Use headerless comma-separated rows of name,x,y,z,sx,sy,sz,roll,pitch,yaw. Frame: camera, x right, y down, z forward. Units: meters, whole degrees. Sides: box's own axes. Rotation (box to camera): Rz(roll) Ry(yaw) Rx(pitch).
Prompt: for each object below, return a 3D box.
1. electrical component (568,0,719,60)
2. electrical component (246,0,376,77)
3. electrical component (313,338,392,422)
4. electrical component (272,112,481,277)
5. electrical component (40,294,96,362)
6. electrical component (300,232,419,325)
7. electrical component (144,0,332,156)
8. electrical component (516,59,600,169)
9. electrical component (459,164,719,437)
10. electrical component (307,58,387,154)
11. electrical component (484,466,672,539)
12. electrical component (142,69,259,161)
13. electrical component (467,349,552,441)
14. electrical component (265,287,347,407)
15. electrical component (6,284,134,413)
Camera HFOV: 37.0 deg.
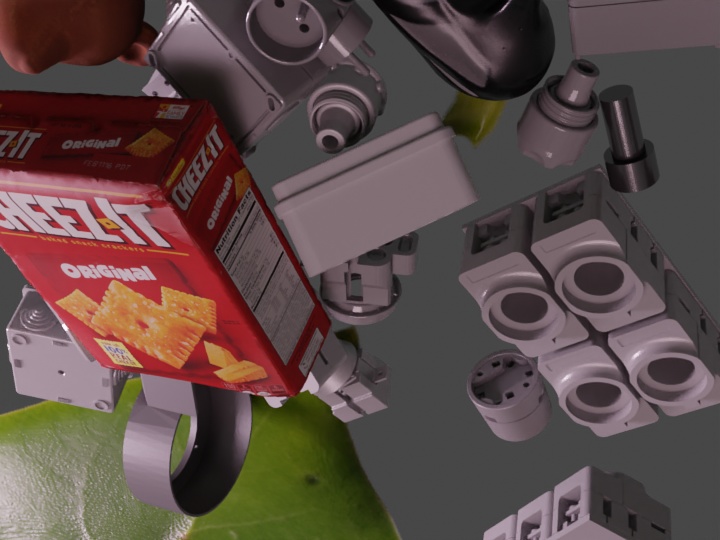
electrical component,0.155,-0.153,0.548,0.096,0.061,0.061,-2,133,16
electrical component,-0.020,-0.140,0.593,0.044,0.077,0.079,-29,121,34
electrical component,-0.011,0.084,0.833,0.066,0.048,0.055,-24,131,32
electrical component,0.008,-0.044,0.647,0.113,0.078,0.057,-25,90,-1
electrical component,-0.201,-0.006,0.783,0.074,0.052,0.138,-32,116,-11
electrical component,0.000,0.000,0.739,0.078,0.058,0.057,6,132,8
electrical component,-0.073,-0.127,0.622,0.096,0.061,0.062,48,139,-4
electrical component,0.119,-0.093,0.628,0.043,0.043,0.062,18,134,-4
electrical component,0.162,0.031,0.727,0.105,0.060,0.186,-24,124,32
electrical component,-0.011,-0.094,0.645,0.048,0.062,0.048,7,132,8
electrical component,0.182,0.234,0.919,0.089,0.061,0.150,30,133,-15
electrical component,-0.103,-0.089,0.678,0.078,0.057,0.058,40,130,-24
electrical component,0.114,0.095,0.807,0.055,0.055,0.047,-10,134,22
electrical component,-0.057,0.044,0.782,0.050,0.056,0.089,-25,100,33
electrical component,-0.233,0.066,0.867,0.100,0.048,0.099,12,135,1
